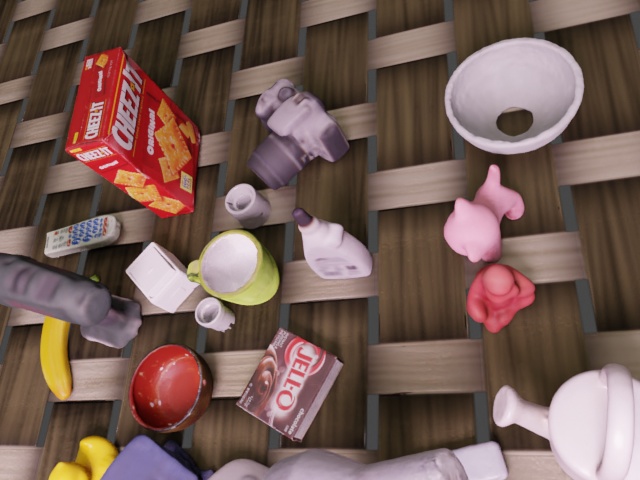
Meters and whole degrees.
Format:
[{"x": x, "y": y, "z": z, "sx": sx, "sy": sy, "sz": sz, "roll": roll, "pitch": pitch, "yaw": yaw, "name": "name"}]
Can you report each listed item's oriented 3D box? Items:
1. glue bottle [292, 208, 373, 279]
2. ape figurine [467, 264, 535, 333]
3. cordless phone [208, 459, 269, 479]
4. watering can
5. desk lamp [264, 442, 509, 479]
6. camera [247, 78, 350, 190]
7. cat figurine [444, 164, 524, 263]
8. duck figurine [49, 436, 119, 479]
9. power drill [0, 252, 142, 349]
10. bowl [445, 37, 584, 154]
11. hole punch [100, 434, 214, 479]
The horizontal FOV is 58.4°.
[{"x": 0.006, "y": 0.003, "z": 0.702, "sx": 0.078, "sy": 0.174, "sz": 0.037, "roll": -4, "pitch": 65, "yaw": 21, "name": "glue bottle"}, {"x": 0.201, "y": 0.056, "z": 0.645, "sx": 0.077, "sy": 0.092, "sz": 0.076, "roll": -8, "pitch": 64, "yaw": 19, "name": "ape figurine"}, {"x": -0.085, "y": 0.290, "z": 0.598, "sx": 0.147, "sy": 0.185, "sz": 0.094, "roll": 15, "pitch": 73, "yaw": 27, "name": "cordless phone"}, {"x": 0.248, "y": 0.170, "z": 0.512, "sx": 0.172, "sy": 0.195, "sz": 0.101, "roll": -16, "pitch": 62, "yaw": 15, "name": "watering can"}, {"x": 0.072, "y": 0.246, "z": 0.537, "sx": 0.203, "sy": 0.214, "sz": 0.118, "roll": -20, "pitch": 60, "yaw": 13, "name": "desk lamp"}, {"x": -0.053, "y": -0.153, "z": 0.842, "sx": 0.137, "sy": 0.101, "sz": 0.142, "roll": -45, "pitch": 58, "yaw": -2, "name": "camera"}, {"x": 0.187, "y": -0.028, "z": 0.674, "sx": 0.067, "sy": 0.118, "sz": 0.128, "roll": 20, "pitch": 75, "yaw": 29, "name": "cat figurine"}, {"x": -0.310, "y": 0.307, "z": 0.742, "sx": 0.077, "sy": 0.086, "sz": 0.104, "roll": -15, "pitch": 62, "yaw": 16, "name": "duck figurine"}, {"x": -0.359, "y": 0.083, "z": 0.794, "sx": 0.228, "sy": 0.209, "sz": 0.076, "roll": 8, "pitch": 70, "yaw": 25, "name": "power drill"}, {"x": 0.250, "y": -0.173, "z": 0.741, "sx": 0.167, "sy": 0.075, "sz": 0.167, "roll": -9, "pitch": 64, "yaw": 19, "name": "bowl"}, {"x": -0.202, "y": 0.304, "z": 0.696, "sx": 0.100, "sy": 0.091, "sz": 0.109, "roll": 32, "pitch": 81, "yaw": 31, "name": "hole punch"}]
